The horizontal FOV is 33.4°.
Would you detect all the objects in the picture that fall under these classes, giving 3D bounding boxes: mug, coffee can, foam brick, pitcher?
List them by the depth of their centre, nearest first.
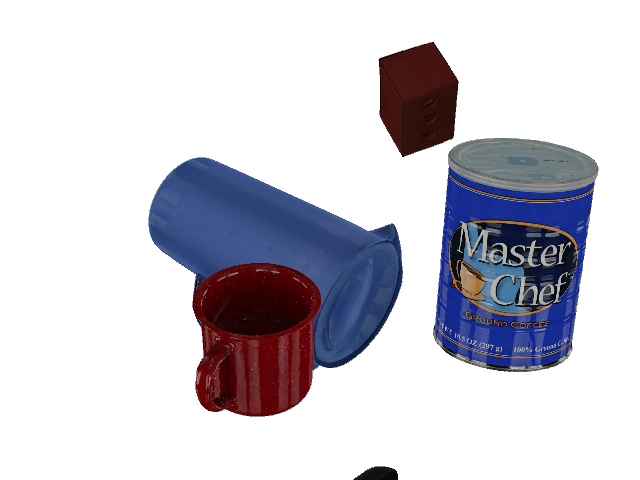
[{"bbox_3d":[0.137,0.008,0.763,0.103,0.140,0.103,2,22,-1],"label":"coffee can"},{"bbox_3d":[-0.052,0.081,0.782,0.093,0.081,0.117,17,37,23],"label":"mug"},{"bbox_3d":[0.084,-0.122,0.921,0.053,0.051,0.078,-20,-32,-8],"label":"foam brick"},{"bbox_3d":[-0.056,0.020,1.033,0.243,0.145,0.148,28,30,30],"label":"pitcher"}]

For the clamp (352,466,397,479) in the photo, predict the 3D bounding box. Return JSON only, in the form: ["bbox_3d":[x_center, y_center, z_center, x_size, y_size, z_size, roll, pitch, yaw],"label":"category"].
[{"bbox_3d":[-0.033,0.201,0.634,0.210,0.036,0.164,-5,28,1],"label":"clamp"}]
